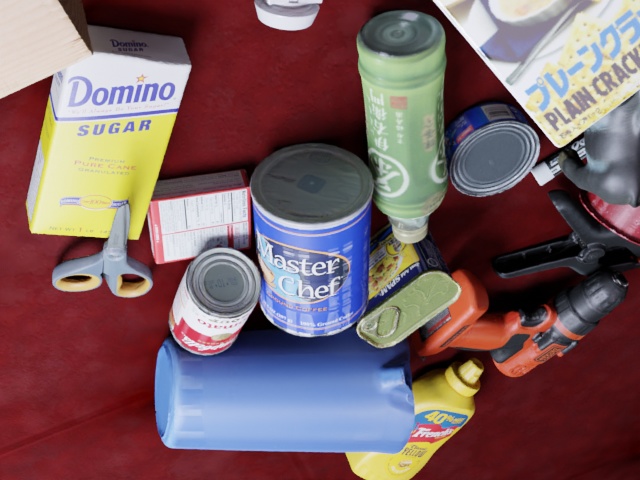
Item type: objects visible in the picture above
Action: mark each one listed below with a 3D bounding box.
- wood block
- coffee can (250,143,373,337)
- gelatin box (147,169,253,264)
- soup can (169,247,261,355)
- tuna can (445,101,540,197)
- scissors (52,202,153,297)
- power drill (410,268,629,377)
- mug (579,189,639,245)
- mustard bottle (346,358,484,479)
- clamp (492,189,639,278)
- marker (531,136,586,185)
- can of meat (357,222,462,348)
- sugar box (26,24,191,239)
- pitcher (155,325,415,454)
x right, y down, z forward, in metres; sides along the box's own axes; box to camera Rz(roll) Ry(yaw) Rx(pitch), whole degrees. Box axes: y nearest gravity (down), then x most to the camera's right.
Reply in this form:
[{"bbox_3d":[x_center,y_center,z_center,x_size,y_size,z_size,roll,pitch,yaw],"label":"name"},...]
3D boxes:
[{"bbox_3d":[-0.268,-0.136,0.711,0.206,0.090,0.090,-24,137,3],"label":"wood block"},{"bbox_3d":[-0.006,0.001,0.932,0.102,0.103,0.140,-11,136,-10],"label":"coffee can"},{"bbox_3d":[-0.104,-0.021,0.927,0.089,0.030,0.073,-10,134,-12],"label":"gelatin box"},{"bbox_3d":[-0.094,0.055,0.953,0.068,0.068,0.102,-3,157,-18],"label":"soup can"},{"bbox_3d":[0.151,-0.082,0.959,0.086,0.034,0.086,-11,135,-11],"label":"tuna can"},{"bbox_3d":[-0.188,0.012,0.885,0.096,0.016,0.202,-4,159,0],"label":"scissors"},{"bbox_3d":[0.199,0.078,1.094,0.187,0.057,0.185,12,138,-33],"label":"power drill"},{"bbox_3d":[0.314,-0.054,1.018,0.117,0.093,0.082,-15,140,-52],"label":"mug"},{"bbox_3d":[0.119,0.200,1.207,0.096,0.058,0.192,17,124,-35],"label":"mustard bottle"},{"bbox_3d":[0.269,-0.003,1.076,0.171,0.039,0.120,0,145,-21],"label":"clamp"},{"bbox_3d":[0.254,-0.091,0.999,0.121,0.020,0.020,-33,135,13],"label":"marker"},{"bbox_3d":[0.072,0.038,1.011,0.102,0.084,0.057,-38,134,17],"label":"can of meat"},{"bbox_3d":[-0.168,-0.080,0.834,0.093,0.048,0.176,3,133,-25],"label":"sugar box"},{"bbox_3d":[-0.039,0.151,1.062,0.242,0.145,0.149,2,120,-17],"label":"pitcher"}]
